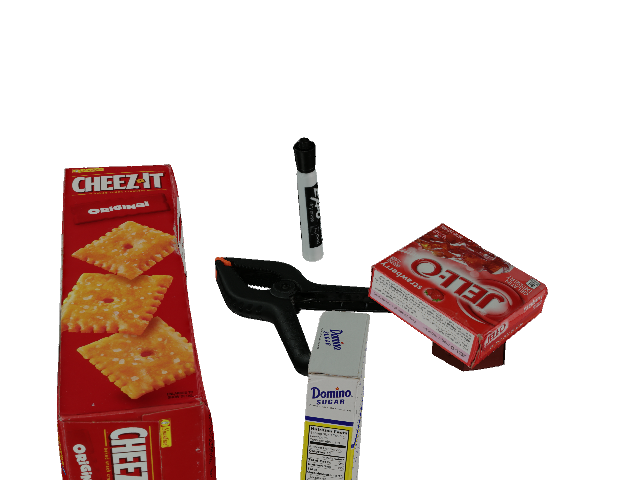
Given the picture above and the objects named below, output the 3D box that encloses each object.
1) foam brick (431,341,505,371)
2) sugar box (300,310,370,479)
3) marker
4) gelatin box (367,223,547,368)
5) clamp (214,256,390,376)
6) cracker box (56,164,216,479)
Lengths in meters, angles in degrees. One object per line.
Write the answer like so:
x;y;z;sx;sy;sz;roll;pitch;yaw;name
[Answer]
0.143;0.078;1.016;0.051;0.078;0.053;-8;18;-30;foam brick
0.009;0.153;0.848;0.048;0.176;0.093;4;27;6;sugar box
-0.010;-0.035;0.923;0.020;0.121;0.020;-3;36;2;marker
0.087;0.032;0.681;0.089;0.030;0.073;34;45;30;gelatin box
-0.038;0.068;1.126;0.210;0.036;0.164;19;34;27;clamp
-0.100;0.080;0.580;0.072;0.164;0.214;-4;34;-9;cracker box
